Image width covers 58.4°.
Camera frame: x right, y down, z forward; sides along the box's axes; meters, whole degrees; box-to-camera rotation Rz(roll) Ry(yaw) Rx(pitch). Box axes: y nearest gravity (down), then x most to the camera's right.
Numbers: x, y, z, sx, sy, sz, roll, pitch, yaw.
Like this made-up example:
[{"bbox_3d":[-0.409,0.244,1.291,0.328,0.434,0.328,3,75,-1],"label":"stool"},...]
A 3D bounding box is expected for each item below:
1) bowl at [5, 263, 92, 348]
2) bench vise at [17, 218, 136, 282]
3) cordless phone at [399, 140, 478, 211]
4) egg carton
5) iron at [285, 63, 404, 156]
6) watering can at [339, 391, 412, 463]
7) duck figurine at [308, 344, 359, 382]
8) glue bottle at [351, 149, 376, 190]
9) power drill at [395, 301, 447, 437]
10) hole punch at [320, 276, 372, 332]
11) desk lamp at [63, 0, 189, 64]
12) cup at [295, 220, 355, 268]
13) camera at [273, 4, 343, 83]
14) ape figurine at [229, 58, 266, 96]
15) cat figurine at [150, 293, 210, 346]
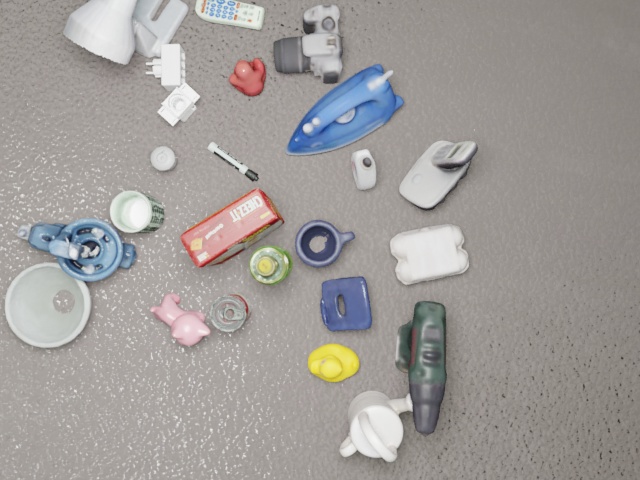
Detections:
[{"bbox_3d":[-0.530,0.128,1.147,0.167,0.074,0.167,0,89,0],"label":"bowl"},{"bbox_3d":[-0.476,0.021,1.076,0.207,0.219,0.121,-3,89,0],"label":"bench vise"},{"bbox_3d":[0.230,-0.130,1.095,0.094,0.185,0.147,36,89,1],"label":"cordless phone"},{"bbox_3d":[0.219,0.027,1.151,0.150,0.069,0.107,-13,89,0],"label":"egg carton"},{"bbox_3d":[0.038,-0.248,1.119,0.258,0.141,0.119,-33,89,0],"label":"iron"},{"bbox_3d":[0.111,0.352,1.084,0.101,0.194,0.173,31,89,1],"label":"watering can"},{"bbox_3d":[0.027,0.250,1.140,0.104,0.086,0.077,1,89,0],"label":"duck figurine"},{"bbox_3d":[0.086,-0.141,1.102,0.037,0.173,0.078,-16,89,0],"label":"glue bottle"},{"bbox_3d":[0.193,0.227,1.079,0.075,0.208,0.230,4,89,1],"label":"power drill"},{"bbox_3d":[0.051,0.129,1.139,0.101,0.091,0.109,-8,89,0],"label":"hole punch"},{"bbox_3d":[-0.366,-0.423,1.085,0.118,0.213,0.203,30,89,1],"label":"desk lamp"},{"bbox_3d":[0.010,0.004,1.139,0.117,0.095,0.092,-15,89,0],"label":"cup"},{"bbox_3d":[-0.025,-0.391,1.141,0.137,0.101,0.143,-4,89,0],"label":"camera"},{"bbox_3d":[-0.146,-0.332,1.145,0.078,0.092,0.076,-14,89,0],"label":"ape figurine"},{"bbox_3d":[-0.276,0.163,1.125,0.128,0.117,0.067,32,89,1],"label":"cat figurine"}]
